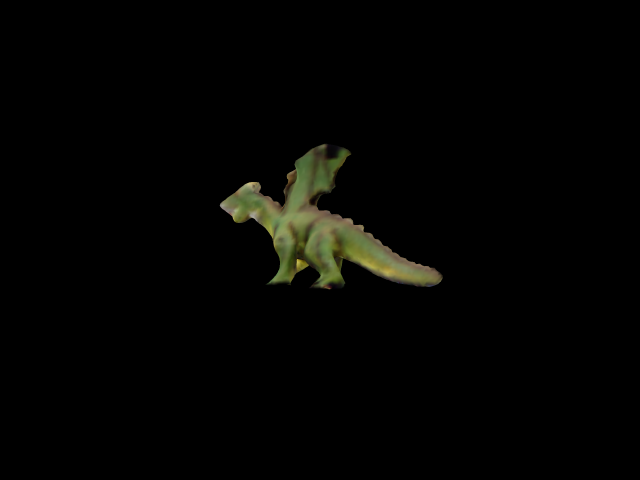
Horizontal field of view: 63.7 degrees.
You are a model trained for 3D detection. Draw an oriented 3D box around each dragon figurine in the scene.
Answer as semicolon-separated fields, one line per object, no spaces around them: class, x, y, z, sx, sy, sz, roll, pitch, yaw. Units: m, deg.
dragon figurine;0.003;-0.043;0.850;0.409;0.244;0.122;-2;-6;29
